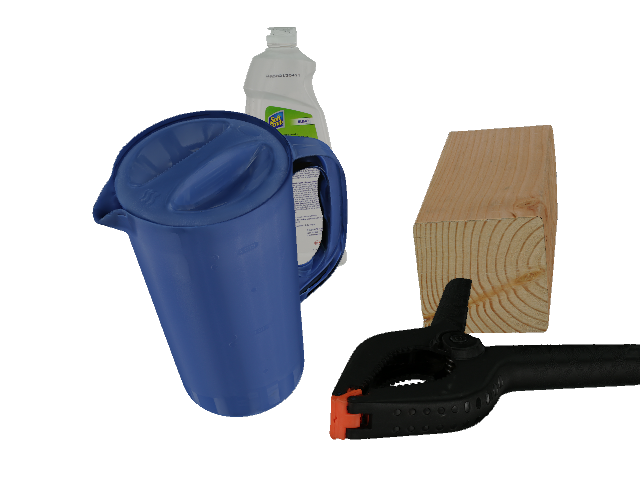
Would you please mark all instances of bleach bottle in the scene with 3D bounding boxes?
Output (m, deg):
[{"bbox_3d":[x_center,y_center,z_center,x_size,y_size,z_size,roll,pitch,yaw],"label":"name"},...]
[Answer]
[{"bbox_3d":[-0.028,-0.096,1.117,0.102,0.251,0.068,-6,14,-18],"label":"bleach bottle"}]

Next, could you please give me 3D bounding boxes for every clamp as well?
[{"bbox_3d":[0.082,0.072,0.672,0.209,0.036,0.165,-14,27,-31],"label":"clamp"}]

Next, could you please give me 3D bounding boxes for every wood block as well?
[{"bbox_3d":[0.135,-0.015,0.833,0.091,0.090,0.206,-2,23,15],"label":"wood block"}]

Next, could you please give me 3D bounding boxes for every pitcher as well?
[{"bbox_3d":[-0.066,0.025,0.848,0.149,0.243,0.144,14,48,21],"label":"pitcher"}]
